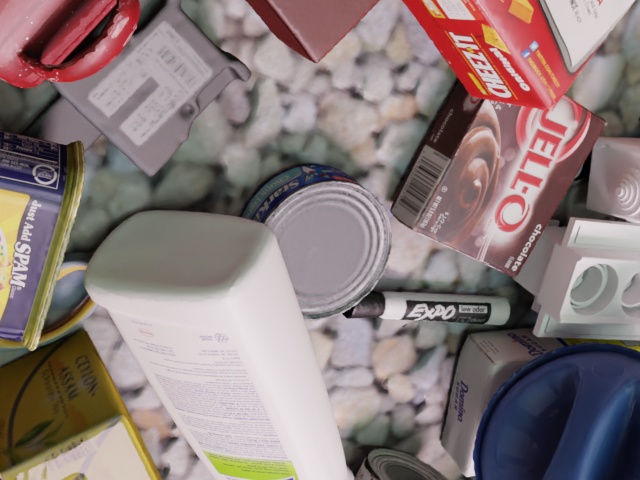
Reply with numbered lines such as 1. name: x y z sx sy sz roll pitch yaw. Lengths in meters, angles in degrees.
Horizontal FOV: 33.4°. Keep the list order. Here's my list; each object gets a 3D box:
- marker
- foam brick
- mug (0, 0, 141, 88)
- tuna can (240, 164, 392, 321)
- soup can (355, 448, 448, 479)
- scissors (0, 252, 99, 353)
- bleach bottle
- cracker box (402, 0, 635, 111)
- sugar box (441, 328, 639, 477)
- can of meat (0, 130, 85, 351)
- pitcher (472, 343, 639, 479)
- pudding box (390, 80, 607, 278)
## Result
1. marker: 0.065 0.042 0.670 0.120 0.020 0.020 5 111 -26
2. foam brick: -0.015 -0.138 0.530 0.053 0.051 0.078 -43 124 -2
3. mug: -0.122 -0.113 0.458 0.081 0.117 0.093 -45 157 7
4. tuna can: -0.004 0.001 0.610 0.086 0.034 0.086 -10 117 -20
5. soup can: 0.040 0.198 0.702 0.068 0.069 0.102 16 105 -30
6. scissors: -0.208 0.048 0.549 0.201 0.016 0.096 -27 120 -11
7. bleach bottle: -0.042 0.100 0.613 0.068 0.103 0.251 -59 144 -41
8. cracker box: 0.114 -0.198 0.526 0.213 0.072 0.164 -53 125 -12
9. sugar box: 0.175 0.104 0.734 0.176 0.048 0.093 -1 117 -21
10. can of meat: -0.163 -0.005 0.495 0.083 0.057 0.102 12 118 -21
11. pitcher: 0.214 0.169 0.685 0.149 0.145 0.242 -10 143 31
12. pudding box: 0.106 -0.044 0.636 0.089 0.039 0.113 23 102 -32
